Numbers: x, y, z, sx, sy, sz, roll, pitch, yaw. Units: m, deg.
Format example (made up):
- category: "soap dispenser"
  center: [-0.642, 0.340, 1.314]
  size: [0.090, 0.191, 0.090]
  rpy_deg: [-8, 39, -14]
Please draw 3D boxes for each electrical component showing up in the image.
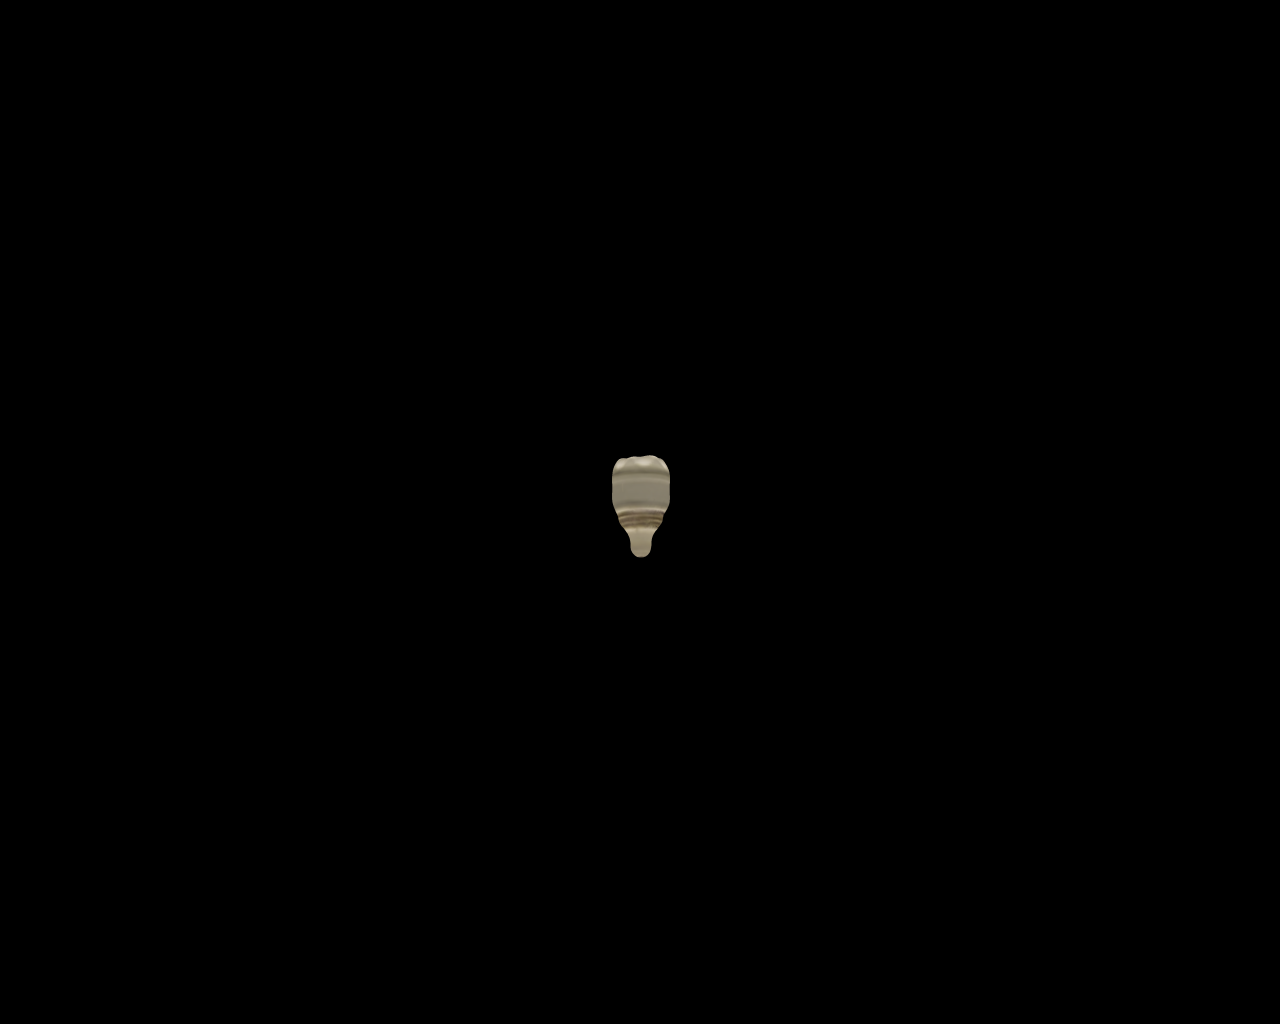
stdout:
- category: "electrical component"
  center: [0.001, -0.003, 0.650]
  size: [0.035, 0.061, 0.035]
  rpy_deg: [0, -7, 0]
